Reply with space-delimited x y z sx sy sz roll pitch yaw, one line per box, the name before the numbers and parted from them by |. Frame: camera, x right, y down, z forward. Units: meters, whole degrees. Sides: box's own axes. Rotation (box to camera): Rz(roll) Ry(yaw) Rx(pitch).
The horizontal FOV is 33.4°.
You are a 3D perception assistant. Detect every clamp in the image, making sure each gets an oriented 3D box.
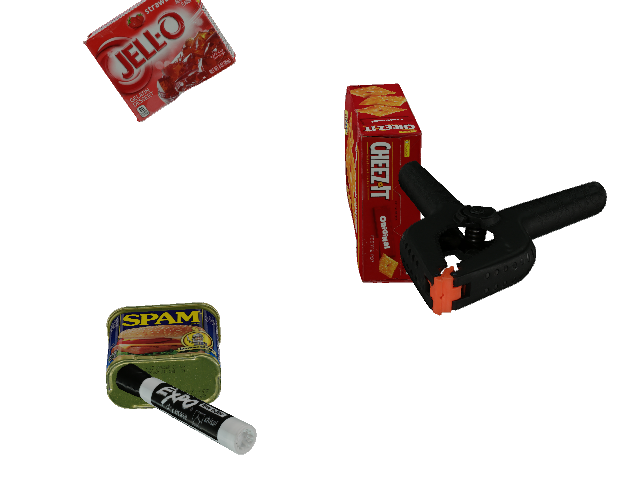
clamp | 0.105 -0.009 0.780 0.165 0.036 0.209 11 28 25

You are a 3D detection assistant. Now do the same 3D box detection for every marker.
marker | -0.088 0.103 0.670 0.121 0.020 0.020 18 12 40

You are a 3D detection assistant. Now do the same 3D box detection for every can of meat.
can of meat | -0.137 0.101 0.932 0.102 0.057 0.084 -3 28 -6

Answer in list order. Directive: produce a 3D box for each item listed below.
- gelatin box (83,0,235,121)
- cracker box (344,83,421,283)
gelatin box | -0.119 -0.143 0.796 0.089 0.073 0.030 -30 20 9
cracker box | 0.067 -0.069 1.176 0.072 0.164 0.213 -2 22 0
